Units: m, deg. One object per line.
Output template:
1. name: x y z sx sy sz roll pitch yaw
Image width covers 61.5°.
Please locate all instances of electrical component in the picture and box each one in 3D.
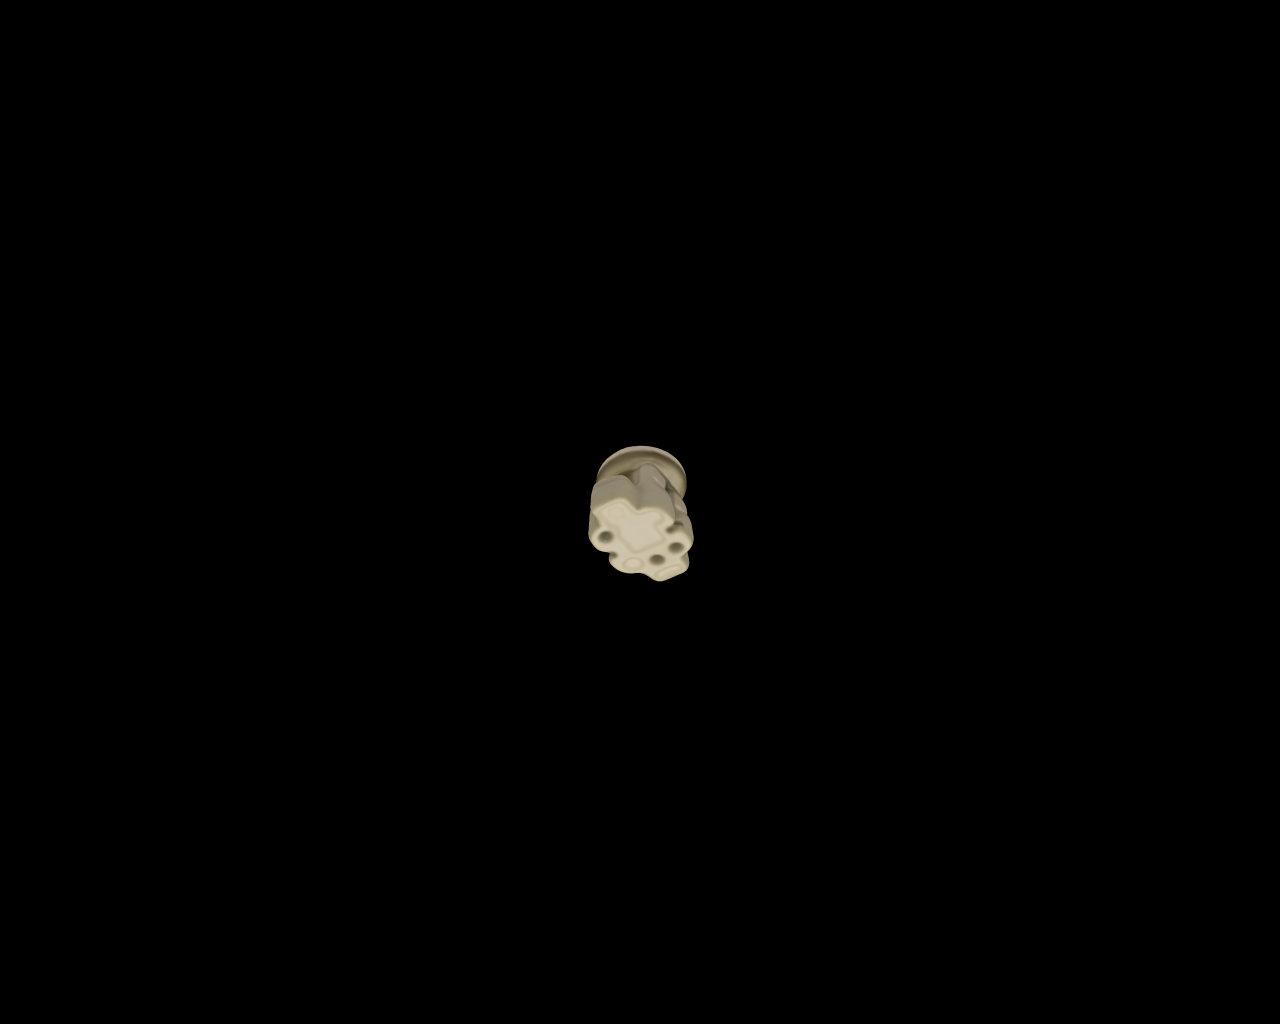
1. electrical component: 0.001 -0.003 0.650 0.058 0.057 0.078 -24 -50 22
